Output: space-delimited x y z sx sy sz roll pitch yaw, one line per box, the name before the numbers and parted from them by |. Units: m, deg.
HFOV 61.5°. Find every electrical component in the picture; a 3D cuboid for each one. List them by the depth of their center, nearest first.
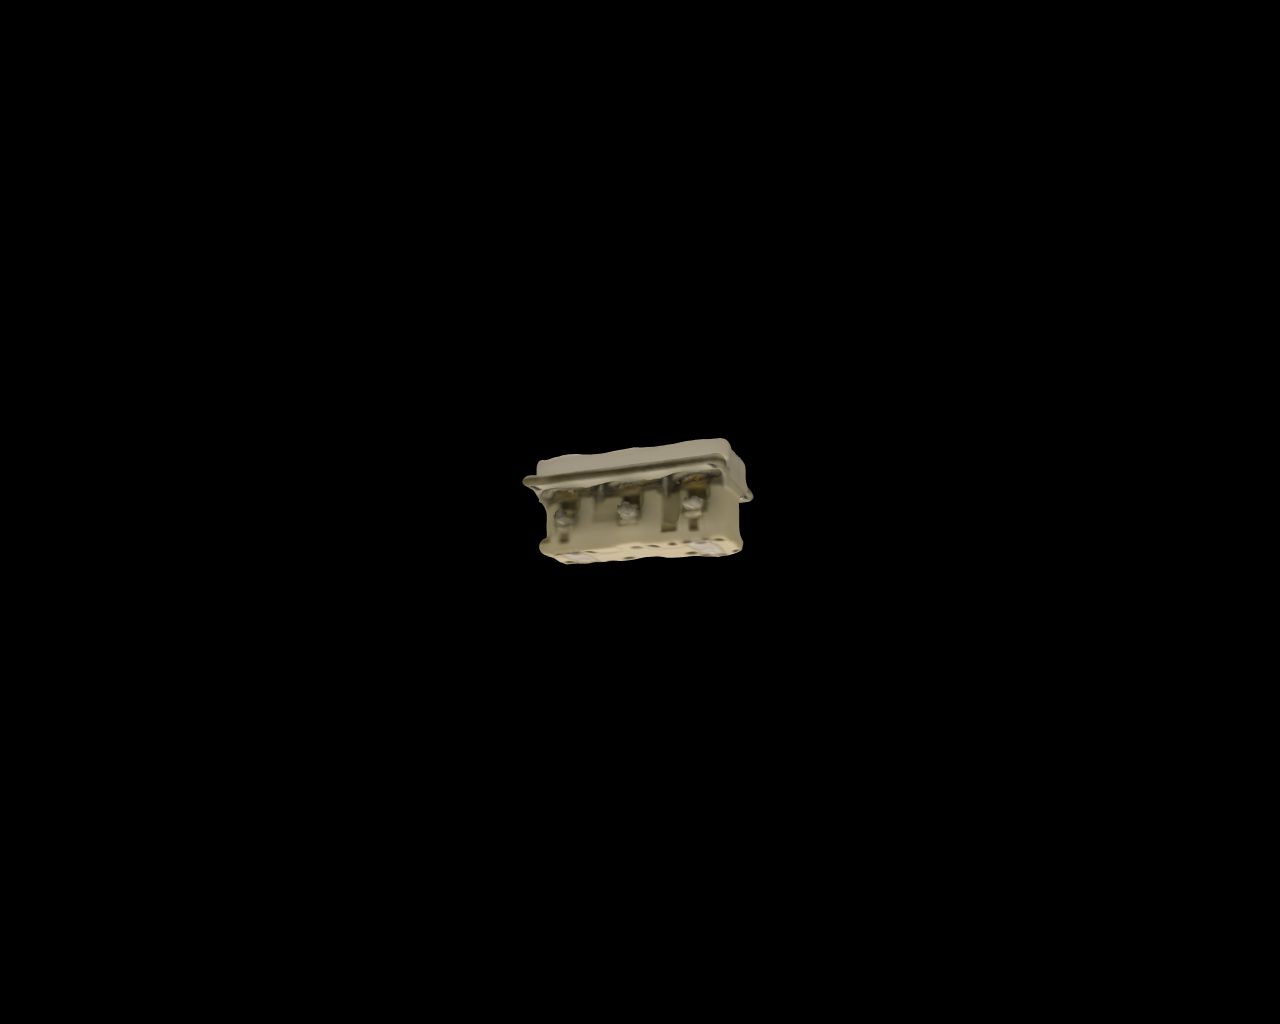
electrical component | 0.001 -0.003 0.650 0.121 0.063 0.078 -5 -15 18
